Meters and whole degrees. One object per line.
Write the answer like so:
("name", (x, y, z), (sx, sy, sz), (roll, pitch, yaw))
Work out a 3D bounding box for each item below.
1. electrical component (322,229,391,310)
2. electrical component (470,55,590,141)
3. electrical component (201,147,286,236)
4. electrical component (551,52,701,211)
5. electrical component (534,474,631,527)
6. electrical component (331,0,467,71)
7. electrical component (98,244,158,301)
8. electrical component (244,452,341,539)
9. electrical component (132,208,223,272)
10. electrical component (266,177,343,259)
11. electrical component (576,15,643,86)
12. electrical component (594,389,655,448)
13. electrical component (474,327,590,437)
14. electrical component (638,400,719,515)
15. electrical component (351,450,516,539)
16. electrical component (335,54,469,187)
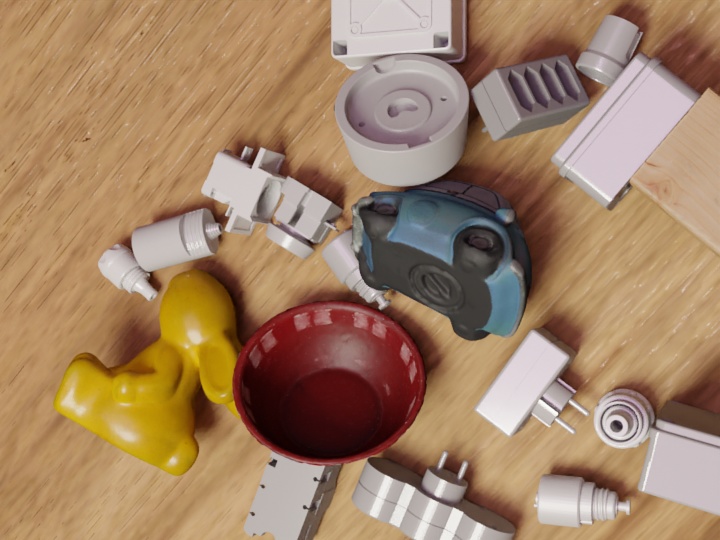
("electrical component", (0.000, 0.000, 0.935), (0.040, 0.040, 0.078), (-39, 77, 15))
("electrical component", (0.128, -0.132, 0.880), (0.076, 0.083, 0.047), (-37, 74, 54))
("electrical component", (-0.105, -0.075, 0.973), (0.064, 0.042, 0.081), (27, 97, 21))
("electrical component", (0.209, -0.107, 0.844), (0.057, 0.078, 0.113), (42, 102, 12))
("electrical component", (0.178, 0.187, 0.868), (0.078, 0.040, 0.040), (2, 90, 19))
("electrical component", (0.033, -0.231, 0.919), (0.109, 0.056, 0.108), (0, 89, 19))
("electrical component", (-0.216, 0.005, 1.014), (0.061, 0.035, 0.035), (41, 102, 13))
("electrical component", (-0.056, 0.193, 0.942), (0.050, 0.056, 0.089), (23, 96, 19))
("electrical component", (-0.164, -0.029, 0.992), (0.081, 0.043, 0.043), (-14, 84, 19))
("electrical component", (-0.052, -0.043, 0.952), (0.066, 0.048, 0.055), (32, 91, 17))
("electrical component", (0.202, -0.177, 0.868), (0.040, 0.040, 0.046), (28, 93, 18))
("electrical component", (0.206, 0.120, 0.848), (0.048, 0.062, 0.048), (0, 89, 20))
("electrical component", (0.151, 0.102, 0.876), (0.076, 0.047, 0.083), (37, 100, 16))
("electrical component", (0.270, 0.144, 0.801), (0.109, 0.109, 0.056), (15, 96, 19))
("electrical component", (0.067, 0.189, 0.901), (0.138, 0.052, 0.073), (24, 97, 18))
("electrical component", (0.037, -0.117, 0.881), (0.108, 0.060, 0.108), (-5, 54, 7))
